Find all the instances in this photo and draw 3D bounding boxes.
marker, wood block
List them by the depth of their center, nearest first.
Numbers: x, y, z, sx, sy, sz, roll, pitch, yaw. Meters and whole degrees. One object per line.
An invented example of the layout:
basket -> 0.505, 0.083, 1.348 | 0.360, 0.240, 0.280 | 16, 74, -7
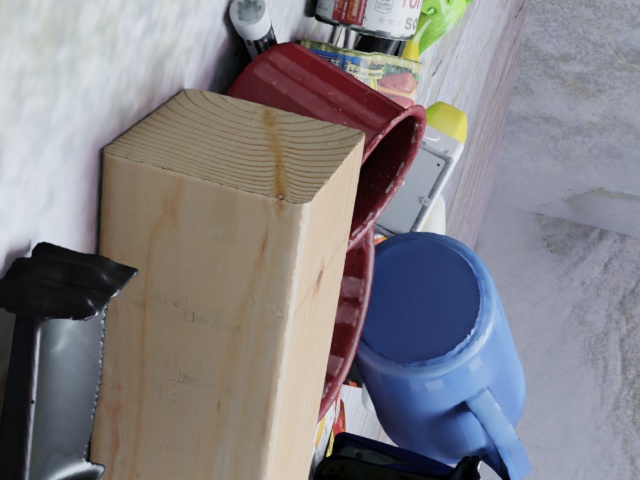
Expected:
wood block -> -0.046, 0.048, 0.497 | 0.090, 0.090, 0.206 | -54, 156, -60
marker -> -0.029, -0.095, 0.580 | 0.121, 0.020, 0.020 | 69, 37, -71

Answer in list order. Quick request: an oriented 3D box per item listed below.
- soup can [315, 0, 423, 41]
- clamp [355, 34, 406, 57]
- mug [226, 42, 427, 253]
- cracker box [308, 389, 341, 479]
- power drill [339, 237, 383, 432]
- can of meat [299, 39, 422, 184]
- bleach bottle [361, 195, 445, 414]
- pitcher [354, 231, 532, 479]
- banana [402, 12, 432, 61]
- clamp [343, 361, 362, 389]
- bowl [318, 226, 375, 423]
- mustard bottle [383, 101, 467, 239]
soup can -> 0.038, -0.184, 0.673 | 0.068, 0.068, 0.102 | -43, 147, -70
clamp -> 0.031, -0.101, 0.799 | 0.120, 0.039, 0.171 | -61, 175, -76
mug -> 0.003, -0.054, 0.561 | 0.117, 0.081, 0.093 | -38, 157, -47
cracker box -> -0.047, 0.188, 0.728 | 0.164, 0.072, 0.213 | 92, 16, -55
power drill -> 0.014, 0.098, 0.938 | 0.184, 0.057, 0.187 | 86, 17, -59
can of meat -> 0.020, -0.082, 0.696 | 0.101, 0.058, 0.084 | -4, 107, -57
bleach bottle -> 0.093, 0.047, 1.086 | 0.102, 0.068, 0.250 | 92, 7, -59
pitcher -> 0.095, 0.093, 0.819 | 0.242, 0.149, 0.145 | 61, 39, -65
banana -> 0.057, -0.107, 0.895 | 0.069, 0.037, 0.198 | -39, 165, -21
clamp -> 0.055, 0.058, 1.152 | 0.164, 0.036, 0.210 | -52, 150, -63
bowl -> -0.022, 0.036, 0.648 | 0.162, 0.055, 0.162 | 12, 90, -68
mustard bottle -> 0.086, -0.053, 1.001 | 0.096, 0.058, 0.191 | -64, 176, 36
